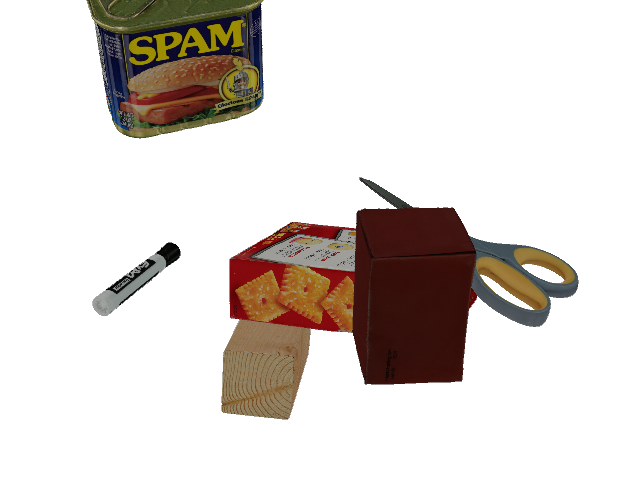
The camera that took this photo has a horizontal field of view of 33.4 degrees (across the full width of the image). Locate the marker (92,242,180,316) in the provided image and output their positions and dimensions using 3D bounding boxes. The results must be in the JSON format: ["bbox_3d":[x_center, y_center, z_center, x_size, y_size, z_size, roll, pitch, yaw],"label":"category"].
[{"bbox_3d":[-0.164,0.033,0.973,0.020,0.020,0.121,0,24,28],"label":"marker"}]

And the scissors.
[{"bbox_3d":[0.121,-0.002,0.835,0.096,0.016,0.202,-10,39,-30],"label":"scissors"}]

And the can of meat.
[{"bbox_3d":[-0.084,-0.115,0.645,0.102,0.084,0.057,-13,47,-14],"label":"can of meat"}]

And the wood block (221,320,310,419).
[{"bbox_3d":[-0.069,0.152,1.435,0.091,0.090,0.206,5,18,4],"label":"wood block"}]

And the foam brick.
[{"bbox_3d":[0.045,0.028,0.542,0.053,0.078,0.051,-1,30,-6],"label":"foam brick"}]

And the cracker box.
[{"bbox_3d":[0.038,0.040,1.064,0.214,0.072,0.164,7,16,19],"label":"cracker box"}]
